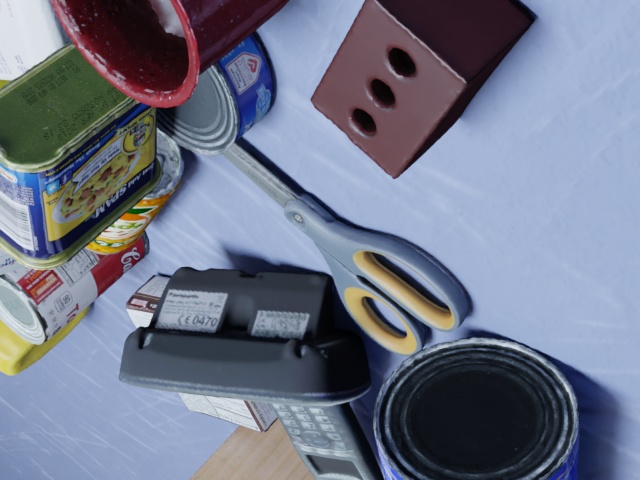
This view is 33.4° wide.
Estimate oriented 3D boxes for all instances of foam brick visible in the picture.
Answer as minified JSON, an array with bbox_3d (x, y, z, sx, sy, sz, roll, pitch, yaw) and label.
[{"bbox_3d":[0.040,-0.073,0.439,0.053,0.051,0.078,43,149,5],"label":"foam brick"}]

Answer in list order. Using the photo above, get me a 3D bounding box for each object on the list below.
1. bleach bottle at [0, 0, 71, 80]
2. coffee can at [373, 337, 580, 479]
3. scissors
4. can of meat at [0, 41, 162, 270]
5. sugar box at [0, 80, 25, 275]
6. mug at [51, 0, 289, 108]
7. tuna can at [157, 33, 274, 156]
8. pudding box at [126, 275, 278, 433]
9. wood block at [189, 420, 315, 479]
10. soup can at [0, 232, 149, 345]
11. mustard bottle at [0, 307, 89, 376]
[{"bbox_3d":[-0.248,-0.143,0.590,0.251,0.068,0.102,6,137,13],"label":"bleach bottle"},{"bbox_3d":[0.087,0.137,0.576,0.103,0.102,0.140,23,142,32],"label":"coffee can"},{"bbox_3d":[-0.004,0.001,0.610,0.202,0.016,0.096,32,146,21],"label":"scissors"},{"bbox_3d":[-0.129,-0.047,0.552,0.057,0.102,0.084,36,148,15],"label":"can of meat"},{"bbox_3d":[-0.224,-0.064,0.668,0.176,0.093,0.048,61,151,13],"label":"sugar box"},{"bbox_3d":[-0.072,-0.125,0.481,0.117,0.081,0.093,29,145,25],"label":"mug"},{"bbox_3d":[-0.066,-0.089,0.562,0.086,0.033,0.086,30,146,23],"label":"tuna can"},{"bbox_3d":[-0.081,0.082,0.774,0.090,0.039,0.113,6,133,44],"label":"pudding box"},{"bbox_3d":[-0.072,0.231,0.774,0.090,0.205,0.091,32,146,20],"label":"wood block"},{"bbox_3d":[-0.180,0.017,0.753,0.069,0.102,0.068,29,144,24],"label":"soup can"},{"bbox_3d":[-0.290,0.019,0.890,0.192,0.096,0.058,40,149,10],"label":"mustard bottle"}]
